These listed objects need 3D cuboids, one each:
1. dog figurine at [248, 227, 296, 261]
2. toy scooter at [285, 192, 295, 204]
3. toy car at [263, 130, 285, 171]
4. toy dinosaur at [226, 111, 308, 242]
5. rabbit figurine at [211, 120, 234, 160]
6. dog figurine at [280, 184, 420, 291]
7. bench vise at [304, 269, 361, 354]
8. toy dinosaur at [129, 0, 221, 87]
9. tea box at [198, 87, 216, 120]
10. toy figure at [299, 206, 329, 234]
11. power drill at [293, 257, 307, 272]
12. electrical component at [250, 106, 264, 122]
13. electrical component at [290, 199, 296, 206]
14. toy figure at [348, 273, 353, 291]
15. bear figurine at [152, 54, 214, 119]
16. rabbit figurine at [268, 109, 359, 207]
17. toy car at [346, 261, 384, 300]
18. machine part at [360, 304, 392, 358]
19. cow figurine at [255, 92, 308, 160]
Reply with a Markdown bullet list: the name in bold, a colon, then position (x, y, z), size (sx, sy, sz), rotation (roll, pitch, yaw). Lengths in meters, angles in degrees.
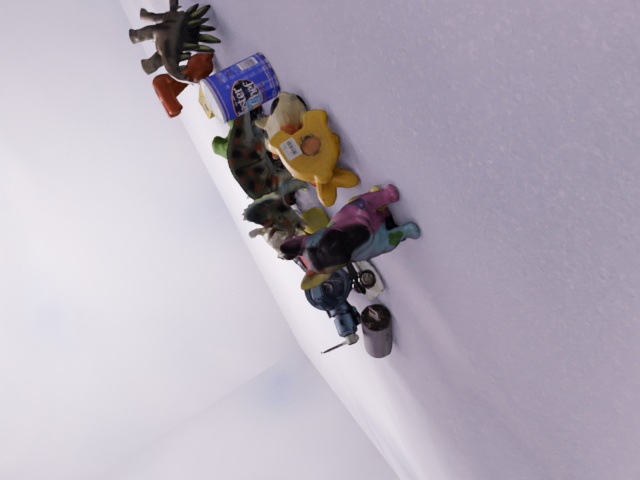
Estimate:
- **dog figurine**: position (-0.114, -0.038, 1.625), size (0.121, 0.172, 0.190), rotation (20, 171, 27)
- **toy scooter**: position (-0.162, -0.164, 1.502), size (0.184, 0.135, 0.075), rotation (57, 148, 14)
- **toy car**: position (-0.141, -0.241, 1.444), size (0.202, 0.053, 0.089), rotation (61, 158, 11)
- **toy dinosaur**: position (-0.154, -0.180, 1.317), size (0.404, 0.192, 0.131), rotation (58, 166, 0)
- **rabbit figurine**: position (-0.240, -0.307, 1.552), size (0.159, 0.121, 0.170), rotation (46, 147, 36)
- **dog figurine**: position (0.040, -0.003, 0.902), size (0.108, 0.219, 0.191), rotation (64, 167, -7)
- **bench vise**: position (0.024, 0.147, 1.307), size (0.240, 0.129, 0.223), rotation (44, -146, -64)
- **toy dinosaur**: position (-0.345, -0.479, 1.281), size (0.104, 0.199, 0.472), rotation (68, -171, -49)
- **tea box**: position (-0.290, -0.411, 1.534), size (0.068, 0.098, 0.170), rotation (60, 166, -7)
- **toy figure**: position (0.001, -0.006, 1.377), size (0.089, 0.082, 0.179), rotation (30, 146, 45)
- **power drill**: position (-0.097, -0.016, 1.765), size (0.232, 0.086, 0.207), rotation (53, 174, 37)
- **electrical component**: position (-0.206, -0.371, 1.392), size (0.134, 0.058, 0.114), rotation (37, 153, 59)
- **electrical component**: position (-0.097, -0.133, 1.596), size (0.063, 0.021, 0.094), rotation (63, 168, -14)
- **toy figure**: position (0.060, 0.118, 1.481), size (0.064, 0.058, 0.154), rotation (54, 163, -4)
- **bear figurine**: position (-0.378, -0.453, 1.553), size (0.131, 0.196, 0.120), rotation (64, 163, -12)
- **rabbit figurine**: position (0.002, -0.151, 1.023), size (0.162, 0.122, 0.173), rotation (49, 180, 6)
- **toy car**: position (0.078, 0.045, 1.240), size (0.202, 0.056, 0.073), rotation (60, 162, 12)
- **machine part**: position (0.146, 0.234, 1.364), size (0.079, 0.079, 0.243), rotation (52, 164, 32)
- **cow figurine**: position (-0.080, -0.237, 1.116), size (0.195, 0.085, 0.127), rotation (128, 129, -68)
